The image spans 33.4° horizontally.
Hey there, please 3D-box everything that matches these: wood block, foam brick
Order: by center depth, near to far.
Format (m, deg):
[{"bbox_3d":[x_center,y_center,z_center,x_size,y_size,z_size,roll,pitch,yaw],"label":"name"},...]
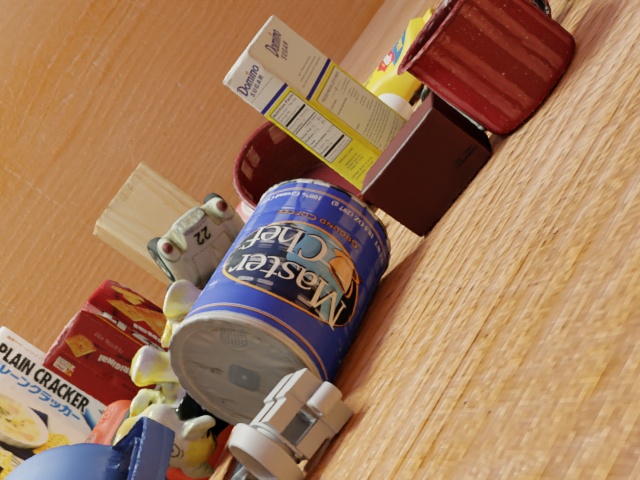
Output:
[{"bbox_3d":[0.072,-0.051,0.726,0.078,0.053,0.051,-51,8,17],"label":"foam brick"},{"bbox_3d":[-0.147,0.011,1.220,0.090,0.206,0.091,-56,7,-15],"label":"wood block"}]

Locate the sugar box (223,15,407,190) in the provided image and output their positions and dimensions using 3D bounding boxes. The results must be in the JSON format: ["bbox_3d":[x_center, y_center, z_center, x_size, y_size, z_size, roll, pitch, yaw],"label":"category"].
[{"bbox_3d":[0.008,-0.110,0.912,0.048,0.176,0.093,-50,9,31],"label":"sugar box"}]

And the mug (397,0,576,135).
[{"bbox_3d":[0.115,-0.131,0.698,0.117,0.081,0.093,-59,9,-31],"label":"mug"}]

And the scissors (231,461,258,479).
[{"bbox_3d":[-0.036,0.136,0.695,0.096,0.016,0.201,-52,8,14],"label":"scissors"}]

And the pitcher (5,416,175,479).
[{"bbox_3d":[-0.135,0.206,0.572,0.145,0.149,0.243,-15,13,-1],"label":"pitcher"}]

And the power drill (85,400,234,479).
[{"bbox_3d":[-0.150,0.180,0.840,0.188,0.057,0.184,-33,24,39],"label":"power drill"}]

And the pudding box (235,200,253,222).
[{"bbox_3d":[-0.040,-0.013,1.083,0.090,0.039,0.114,-54,50,8],"label":"pudding box"}]

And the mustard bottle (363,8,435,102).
[{"bbox_3d":[0.094,-0.190,1.203,0.192,0.058,0.096,-49,10,30],"label":"mustard bottle"}]

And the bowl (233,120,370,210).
[{"bbox_3d":[0.001,-0.063,1.024,0.162,0.162,0.055,-58,-34,-31],"label":"bowl"}]

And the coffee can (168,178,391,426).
[{"bbox_3d":[-0.023,0.042,0.699,0.103,0.102,0.140,-47,10,45],"label":"coffee can"}]

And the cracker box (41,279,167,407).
[{"bbox_3d":[-0.173,0.119,1.063,0.072,0.164,0.214,-56,7,2],"label":"cracker box"}]
